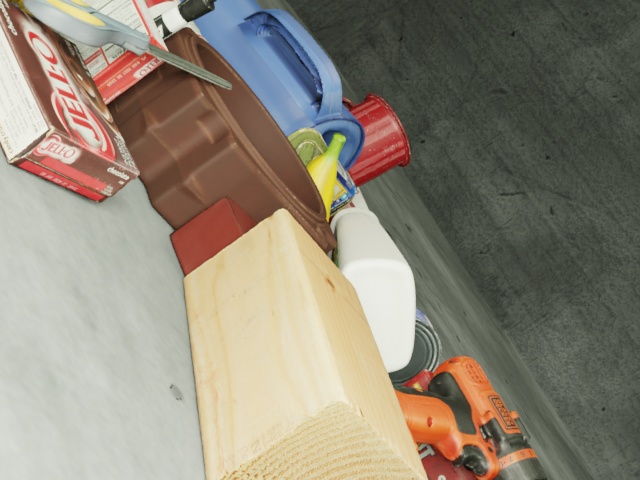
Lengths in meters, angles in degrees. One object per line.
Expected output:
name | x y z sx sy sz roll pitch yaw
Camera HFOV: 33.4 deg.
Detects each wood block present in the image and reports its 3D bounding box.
wood block | -0.016 0.082 0.645 0.090 0.090 0.206 49 11 -29

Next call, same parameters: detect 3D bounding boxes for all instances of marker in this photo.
marker | -0.128 -0.155 0.807 0.020 0.121 0.020 50 24 -32

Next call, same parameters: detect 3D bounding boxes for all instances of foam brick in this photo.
foam brick | -0.060 0.017 0.764 0.078 0.053 0.051 44 14 -47

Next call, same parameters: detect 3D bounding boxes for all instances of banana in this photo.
banana | -0.009 0.004 0.940 0.070 0.037 0.198 119 -22 -66

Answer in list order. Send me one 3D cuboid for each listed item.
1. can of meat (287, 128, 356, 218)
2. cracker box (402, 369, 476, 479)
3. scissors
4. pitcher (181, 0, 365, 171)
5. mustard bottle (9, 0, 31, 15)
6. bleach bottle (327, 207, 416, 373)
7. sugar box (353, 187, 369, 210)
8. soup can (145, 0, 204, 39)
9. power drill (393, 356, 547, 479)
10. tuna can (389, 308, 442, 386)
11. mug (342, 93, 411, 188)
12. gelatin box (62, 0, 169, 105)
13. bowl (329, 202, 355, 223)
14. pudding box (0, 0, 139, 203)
can of meat | -0.023 -0.050 1.038 0.057 0.102 0.083 62 9 29
cracker box | 0.144 0.220 1.022 0.164 0.072 0.213 58 11 22
scissors | -0.123 -0.127 0.695 0.201 0.016 0.096 25 15 -34
pitcher | -0.064 -0.168 1.128 0.243 0.149 0.145 56 9 25
mustard bottle | -0.233 -0.227 0.733 0.191 0.058 0.096 53 10 -13
bleach bottle | 0.037 0.033 0.982 0.251 0.068 0.102 -105 -163 -76
sugar box | 0.007 -0.104 1.397 0.093 0.048 0.176 161 -92 -83
soup can | -0.157 -0.202 0.997 0.102 0.068 0.068 57 10 11
power drill | 0.102 0.171 0.838 0.187 0.057 0.184 11 40 -46
tuna can | 0.070 0.103 1.012 0.086 0.086 0.034 51 9 -24
mug | 0.036 -0.115 1.204 0.117 0.081 0.093 54 -16 24
gelatin box | -0.157 -0.147 0.786 0.030 0.073 0.089 43 15 -55
bowl | 0.002 -0.034 1.242 0.162 0.055 0.162 53 10 -13
pudding box | -0.164 -0.084 0.636 0.113 0.039 0.090 58 11 23
